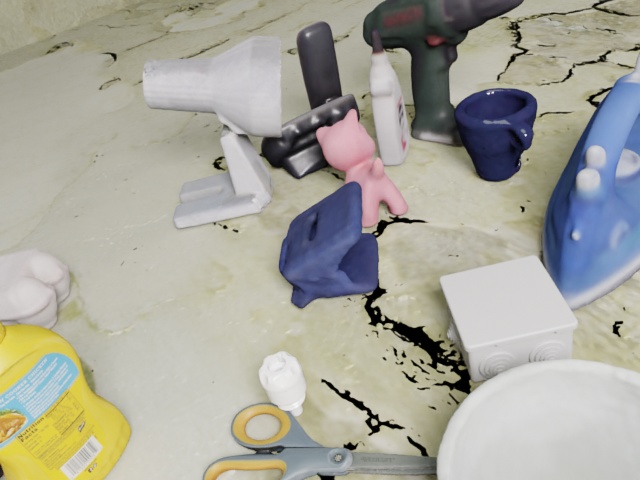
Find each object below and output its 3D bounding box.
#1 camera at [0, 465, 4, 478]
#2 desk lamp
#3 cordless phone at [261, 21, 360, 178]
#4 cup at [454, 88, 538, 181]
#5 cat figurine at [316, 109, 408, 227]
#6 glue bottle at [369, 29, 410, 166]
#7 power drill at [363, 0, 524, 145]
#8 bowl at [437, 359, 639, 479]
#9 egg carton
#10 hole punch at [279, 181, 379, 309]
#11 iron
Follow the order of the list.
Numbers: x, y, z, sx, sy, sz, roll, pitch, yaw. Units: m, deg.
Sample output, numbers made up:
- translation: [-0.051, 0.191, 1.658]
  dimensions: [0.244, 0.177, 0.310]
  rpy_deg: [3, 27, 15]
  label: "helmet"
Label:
- translation: [-0.324, 0.145, 0.525]
  dimensions: [0.137, 0.101, 0.142]
  rpy_deg: [-32, 38, -21]
  label: "camera"
- translation: [-0.121, -0.140, 0.730]
  dimensions: [0.203, 0.214, 0.118]
  rpy_deg: [-13, 36, 5]
  label: "desk lamp"
- translation: [-0.024, -0.194, 0.790]
  dimensions: [0.148, 0.185, 0.093]
  rpy_deg: [-31, 38, -19]
  label: "cordless phone"
- translation: [0.212, -0.112, 0.663]
  dimensions: [0.091, 0.095, 0.117]
  rpy_deg: [-20, 36, -5]
  label: "cup"
- translation: [0.046, -0.095, 0.687]
  dimensions: [0.067, 0.118, 0.127]
  rpy_deg: [-25, 36, -11]
  label: "cat figurine"
- translation: [0.086, -0.188, 0.748]
  dimensions: [0.037, 0.173, 0.078]
  rpy_deg: [-4, 37, 17]
  label: "glue bottle"
- translation: [0.163, -0.235, 0.750]
  dimensions: [0.228, 0.209, 0.076]
  rpy_deg: [19, 48, 39]
  label: "power drill"
- translation: [0.156, 0.158, 0.341]
  dimensions: [0.167, 0.075, 0.167]
  rpy_deg: [-11, 36, 8]
  label: "bowl"
- translation: [-0.375, 0.068, 0.676]
  dimensions: [0.150, 0.069, 0.107]
  rpy_deg: [-14, 36, 4]
  label: "egg carton"
- translation: [0.005, 0.002, 0.595]
  dimensions: [0.101, 0.091, 0.108]
  rpy_deg: [-9, 36, 10]
  label: "hole punch"
- translation: [0.272, -0.065, 0.537]
  dimensions: [0.118, 0.142, 0.259]
  rpy_deg: [13, 45, 35]
  label: "iron"
